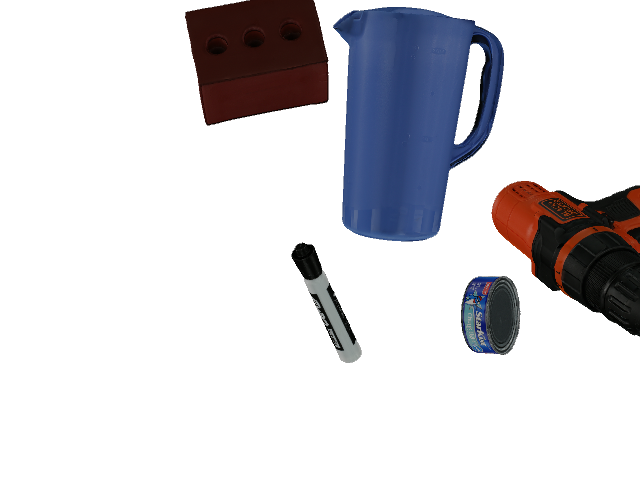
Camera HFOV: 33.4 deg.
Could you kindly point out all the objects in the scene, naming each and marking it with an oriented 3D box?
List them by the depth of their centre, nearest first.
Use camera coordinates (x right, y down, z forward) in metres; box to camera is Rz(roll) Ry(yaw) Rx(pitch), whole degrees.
[{"bbox_3d":[-0.038,-0.109,0.639,0.078,0.053,0.051,-12,-20,-2],"label":"foam brick"},{"bbox_3d":[0.236,-0.004,0.732,0.187,0.057,0.185,-10,29,-18],"label":"power drill"},{"bbox_3d":[0.005,0.049,0.834,0.020,0.121,0.020,-15,37,12],"label":"marker"},{"bbox_3d":[0.098,-0.126,1.150,0.149,0.243,0.144,12,14,31],"label":"pitcher"},{"bbox_3d":[0.186,0.081,1.168,0.034,0.086,0.086,0,0,34],"label":"tuna can"}]
